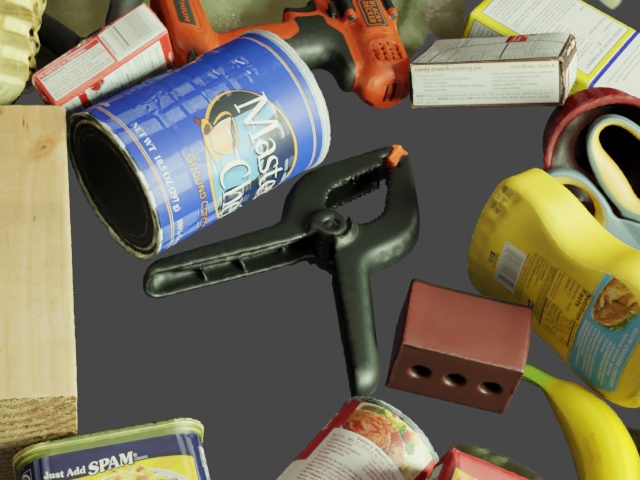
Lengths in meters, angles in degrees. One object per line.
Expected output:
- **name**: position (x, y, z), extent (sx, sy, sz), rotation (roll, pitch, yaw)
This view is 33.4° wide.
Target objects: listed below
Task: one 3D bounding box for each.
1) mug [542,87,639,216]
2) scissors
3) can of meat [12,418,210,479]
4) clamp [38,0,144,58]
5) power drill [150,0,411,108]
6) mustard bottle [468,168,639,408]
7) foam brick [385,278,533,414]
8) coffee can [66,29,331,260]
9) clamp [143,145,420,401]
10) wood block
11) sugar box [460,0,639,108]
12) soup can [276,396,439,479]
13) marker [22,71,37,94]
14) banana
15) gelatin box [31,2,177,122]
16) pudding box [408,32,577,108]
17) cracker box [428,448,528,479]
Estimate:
- **mug**: position (0.192, -0.055, 0.754), extent (0.093, 0.117, 0.081), rotation (49, 16, -9)
- **scissors**: position (0.213, 0.015, 0.713), extent (0.096, 0.202, 0.016), rotation (-23, 8, 17)
- **can of meat**: position (-0.102, 0.148, 0.553), extent (0.102, 0.057, 0.084), rotation (-8, 55, -17)
- **clamp**: position (-0.149, -0.142, 0.768), extent (0.120, 0.039, 0.171), rotation (-32, 72, 4)
- **power drill**: position (-0.034, -0.173, 0.828), extent (0.187, 0.057, 0.184), rotation (-6, 50, -15)
- **mustard bottle**: position (0.175, 0.044, 0.649), extent (0.058, 0.096, 0.192), rotation (-20, 48, -33)
- **foam brick**: position (0.085, 0.066, 0.659), extent (0.078, 0.053, 0.051), rotation (13, 50, 1)
- **coffee can**: position (-0.078, -0.064, 0.697), extent (0.140, 0.103, 0.103), rotation (-31, 63, -28)
- **clamp**: position (-0.005, 0.001, 0.705), extent (0.165, 0.036, 0.209), rotation (20, 47, 14)
- **wood block**: position (-0.188, 0.027, 0.613), extent (0.090, 0.091, 0.206), rotation (-3, 52, -13)
- **sugar box**: position (0.210, -0.146, 0.862), extent (0.176, 0.048, 0.093), rotation (36, 54, 13)
- **soup can**: position (0.009, 0.142, 0.572), extent (0.068, 0.068, 0.102), rotation (35, 54, 17)
- **marker**: position (-0.246, -0.152, 0.794), extent (0.020, 0.020, 0.121), rotation (-28, 61, -29)
- **banana**: position (0.154, 0.158, 0.612), extent (0.070, 0.037, 0.197), rotation (-5, 48, 11)
- **gelatin box**: position (-0.138, -0.106, 0.698), extent (0.089, 0.073, 0.030), rotation (-36, 77, -10)
- **pudding box**: position (0.129, -0.125, 0.791), extent (0.114, 0.039, 0.090), rotation (-1, 22, 20)
- **cracker box**: position (0.127, 0.219, 0.506), extent (0.214, 0.072, 0.164), rotation (22, 70, 6)
